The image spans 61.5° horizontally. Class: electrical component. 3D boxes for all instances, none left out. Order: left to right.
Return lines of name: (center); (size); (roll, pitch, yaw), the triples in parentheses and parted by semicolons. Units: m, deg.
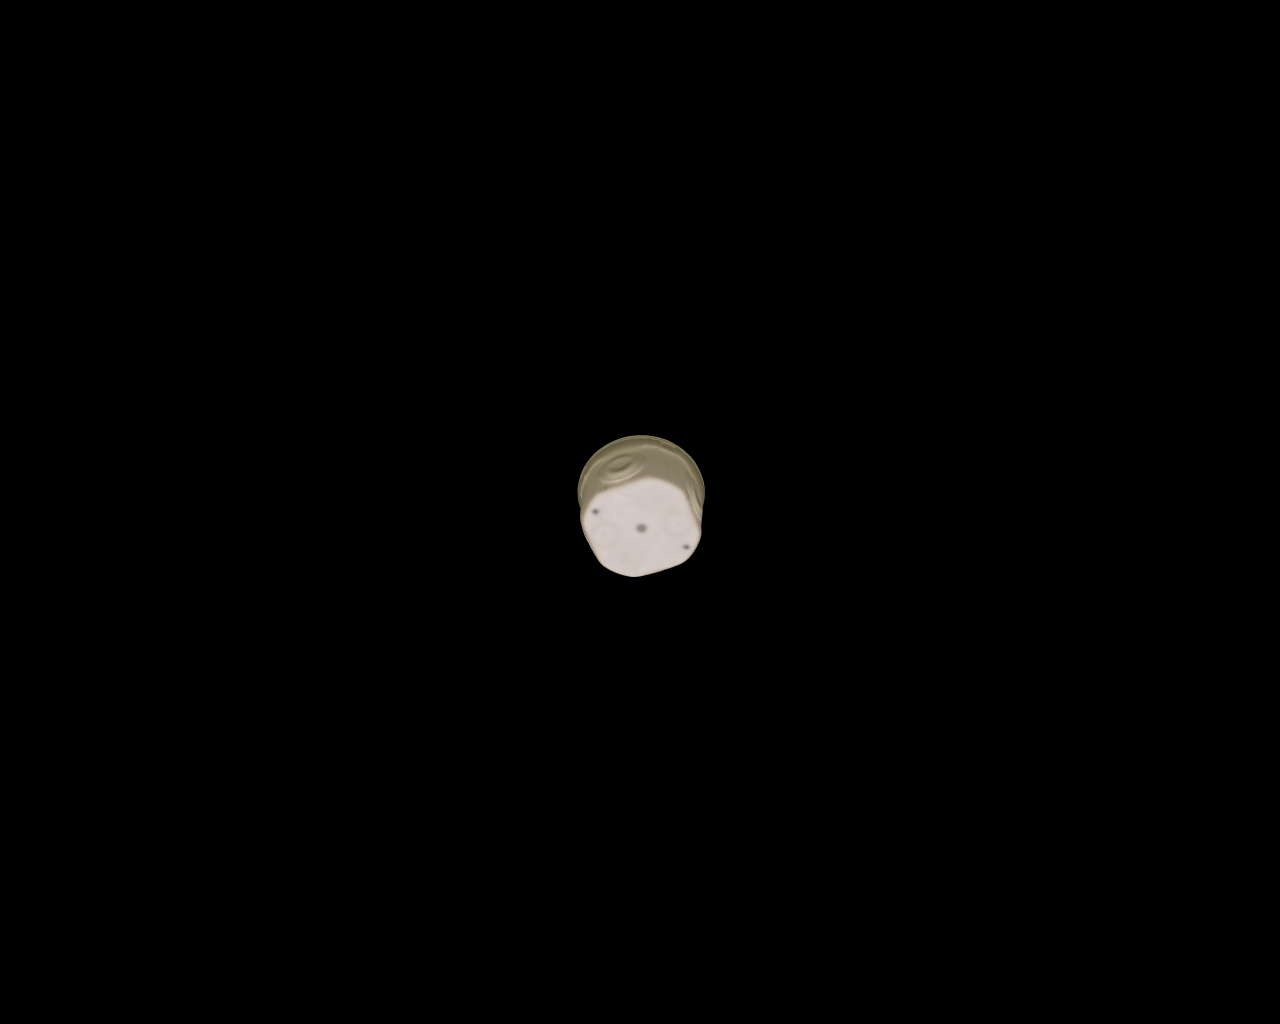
electrical component: (0.001, -0.003, 0.650); (0.080, 0.080, 0.051); (0, 30, 0)
